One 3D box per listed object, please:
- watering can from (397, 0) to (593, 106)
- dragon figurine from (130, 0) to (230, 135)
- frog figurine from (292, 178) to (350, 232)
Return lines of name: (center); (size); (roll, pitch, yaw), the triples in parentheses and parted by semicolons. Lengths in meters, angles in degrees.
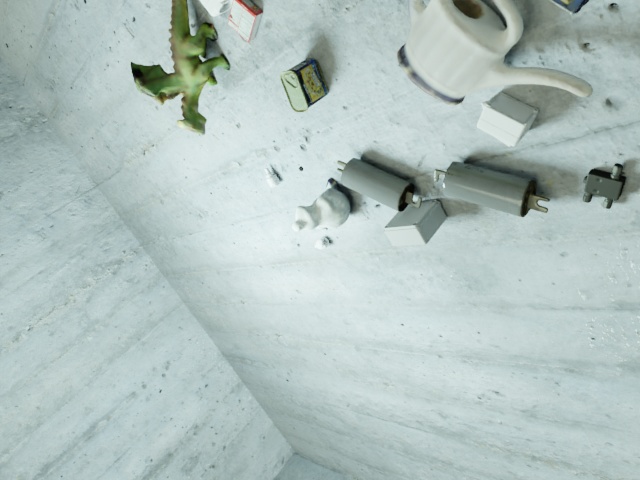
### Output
watering can: (0.268, -0.314, 0.882); (0.349, 0.105, 0.220); (47, 148, 6)
dragon figurine: (-0.387, -0.474, 1.370); (0.123, 0.246, 0.402); (14, 136, 47)
frog figurine: (0.004, -0.071, 1.402); (0.123, 0.162, 0.135); (42, 147, 5)
